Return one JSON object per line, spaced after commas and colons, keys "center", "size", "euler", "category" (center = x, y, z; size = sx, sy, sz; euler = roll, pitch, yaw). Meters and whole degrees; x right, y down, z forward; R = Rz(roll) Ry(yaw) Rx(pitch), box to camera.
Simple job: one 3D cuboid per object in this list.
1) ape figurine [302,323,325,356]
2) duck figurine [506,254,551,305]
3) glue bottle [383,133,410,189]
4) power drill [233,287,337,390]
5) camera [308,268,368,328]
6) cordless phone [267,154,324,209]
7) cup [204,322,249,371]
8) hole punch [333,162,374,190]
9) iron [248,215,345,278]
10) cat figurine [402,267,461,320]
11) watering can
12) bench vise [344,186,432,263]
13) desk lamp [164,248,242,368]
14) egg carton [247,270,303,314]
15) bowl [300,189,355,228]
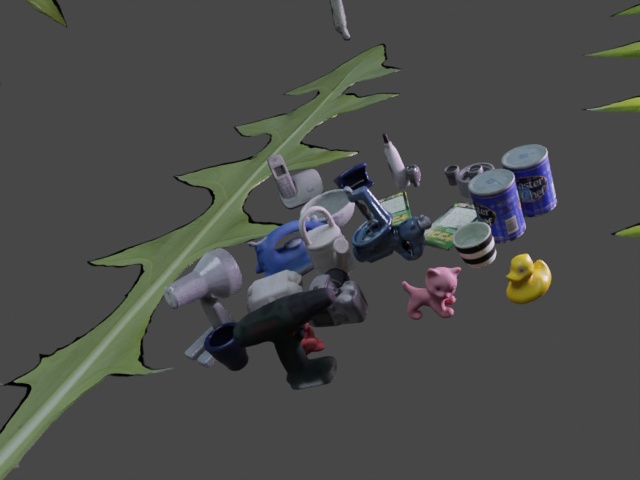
{"center": [-0.039, 0.201, 1.243], "size": [0.076, 0.092, 0.078], "euler": [-16, 30, 15], "category": "ape figurine"}
{"center": [0.409, 0.066, 1.137], "size": [0.105, 0.086, 0.077], "euler": [-36, 31, -19], "category": "duck figurine"}
{"center": [0.215, -0.238, 1.690], "size": [0.037, 0.173, 0.078], "euler": [-26, 29, -2], "category": "glue bottle"}
{"center": [-0.045, 0.196, 1.137], "size": [0.229, 0.209, 0.075], "euler": [-15, 31, 16], "category": "power drill"}
{"center": [0.035, 0.118, 1.315], "size": [0.142, 0.101, 0.137], "euler": [-9, 33, 26], "category": "camera"}
{"center": [-0.080, -0.204, 1.842], "size": [0.147, 0.185, 0.094], "euler": [-25, 29, -1], "category": "cordless phone"}
{"center": [-0.187, 0.242, 1.284], "size": [0.117, 0.095, 0.091], "euler": [-20, 30, 9], "category": "cup"}
{"center": [0.096, -0.198, 1.797], "size": [0.109, 0.091, 0.100], "euler": [-29, 29, -9], "category": "hole punch"}
{"center": [-0.065, 0.006, 1.531], "size": [0.258, 0.142, 0.118], "euler": [-31, 30, -12], "category": "iron"}
{"center": [0.231, 0.099, 1.182], "size": [0.127, 0.118, 0.067], "euler": [-9, 33, 26], "category": "cat figurine"}
{"center": [0.015, 0.004, 1.422], "size": [0.172, 0.194, 0.101], "euler": [2, 39, 39], "category": "watering can"}
{"center": [0.155, -0.052, 1.381], "size": [0.207, 0.220, 0.121], "euler": [-19, 30, 10], "category": "bench vise"}
{"center": [-0.265, 0.154, 1.365], "size": [0.117, 0.214, 0.204], "euler": [9, 43, 45], "category": "desk lamp"}
{"center": [-0.112, 0.137, 1.427], "size": [0.150, 0.069, 0.107], "euler": [-20, 29, 8], "category": "egg carton"}
{"center": [0.031, -0.073, 1.659], "size": [0.167, 0.075, 0.167], "euler": [-18, 30, 11], "category": "bowl"}
